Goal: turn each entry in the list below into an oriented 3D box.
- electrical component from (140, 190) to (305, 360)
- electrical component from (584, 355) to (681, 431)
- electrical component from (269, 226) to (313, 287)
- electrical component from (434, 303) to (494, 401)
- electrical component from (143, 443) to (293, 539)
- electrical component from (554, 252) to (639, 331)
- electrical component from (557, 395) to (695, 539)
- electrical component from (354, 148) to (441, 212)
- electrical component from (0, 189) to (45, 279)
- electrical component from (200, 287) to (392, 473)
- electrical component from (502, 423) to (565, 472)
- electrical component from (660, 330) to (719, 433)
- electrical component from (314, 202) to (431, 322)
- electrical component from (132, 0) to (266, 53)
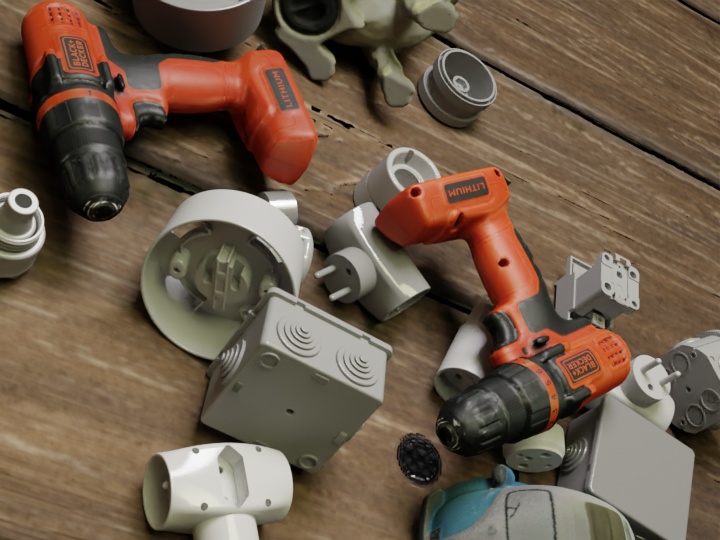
[{"bbox_3d":[-0.084,0.001,0.677,0.099,0.099,0.064,31,42,-14],"label":"electrical component"},{"bbox_3d":[0.212,0.091,0.831,0.077,0.079,0.043,33,49,-12],"label":"electrical component"},{"bbox_3d":[-0.066,-0.012,0.734,0.062,0.048,0.048,16,53,-16],"label":"electrical component"},{"bbox_3d":[0.089,0.060,0.791,0.043,0.043,0.081,39,47,-7],"label":"electrical component"},{"bbox_3d":[-0.079,0.143,0.621,0.077,0.043,0.079,4,59,-33],"label":"electrical component"},{"bbox_3d":[0.193,0.022,0.874,0.042,0.064,0.081,25,50,-17],"label":"electrical component"},{"bbox_3d":[0.195,0.156,0.797,0.100,0.048,0.099,33,48,-12],"label":"electrical component"},{"bbox_3d":[0.030,-0.061,0.829,0.055,0.047,0.055,18,53,-25],"label":"electrical component"},{"bbox_3d":[-0.206,-0.024,0.631,0.043,0.062,0.043,18,52,-25],"label":"electrical component"},{"bbox_3d":[-0.040,0.071,0.659,0.100,0.099,0.048,28,36,-17],"label":"electrical component"},{"bbox_3d":[0.125,0.113,0.781,0.045,0.045,0.055,20,52,-23],"label":"electrical component"},{"bbox_3d":[0.285,0.092,0.882,0.051,0.080,0.080,-11,68,-33],"label":"electrical component"},{"bbox_3d":[0.000,0.000,0.770,0.079,0.044,0.077,-26,78,-42],"label":"electrical component"},{"bbox_3d":[-0.121,-0.212,0.809,0.108,0.060,0.108,5,57,-8],"label":"electrical component"}]
